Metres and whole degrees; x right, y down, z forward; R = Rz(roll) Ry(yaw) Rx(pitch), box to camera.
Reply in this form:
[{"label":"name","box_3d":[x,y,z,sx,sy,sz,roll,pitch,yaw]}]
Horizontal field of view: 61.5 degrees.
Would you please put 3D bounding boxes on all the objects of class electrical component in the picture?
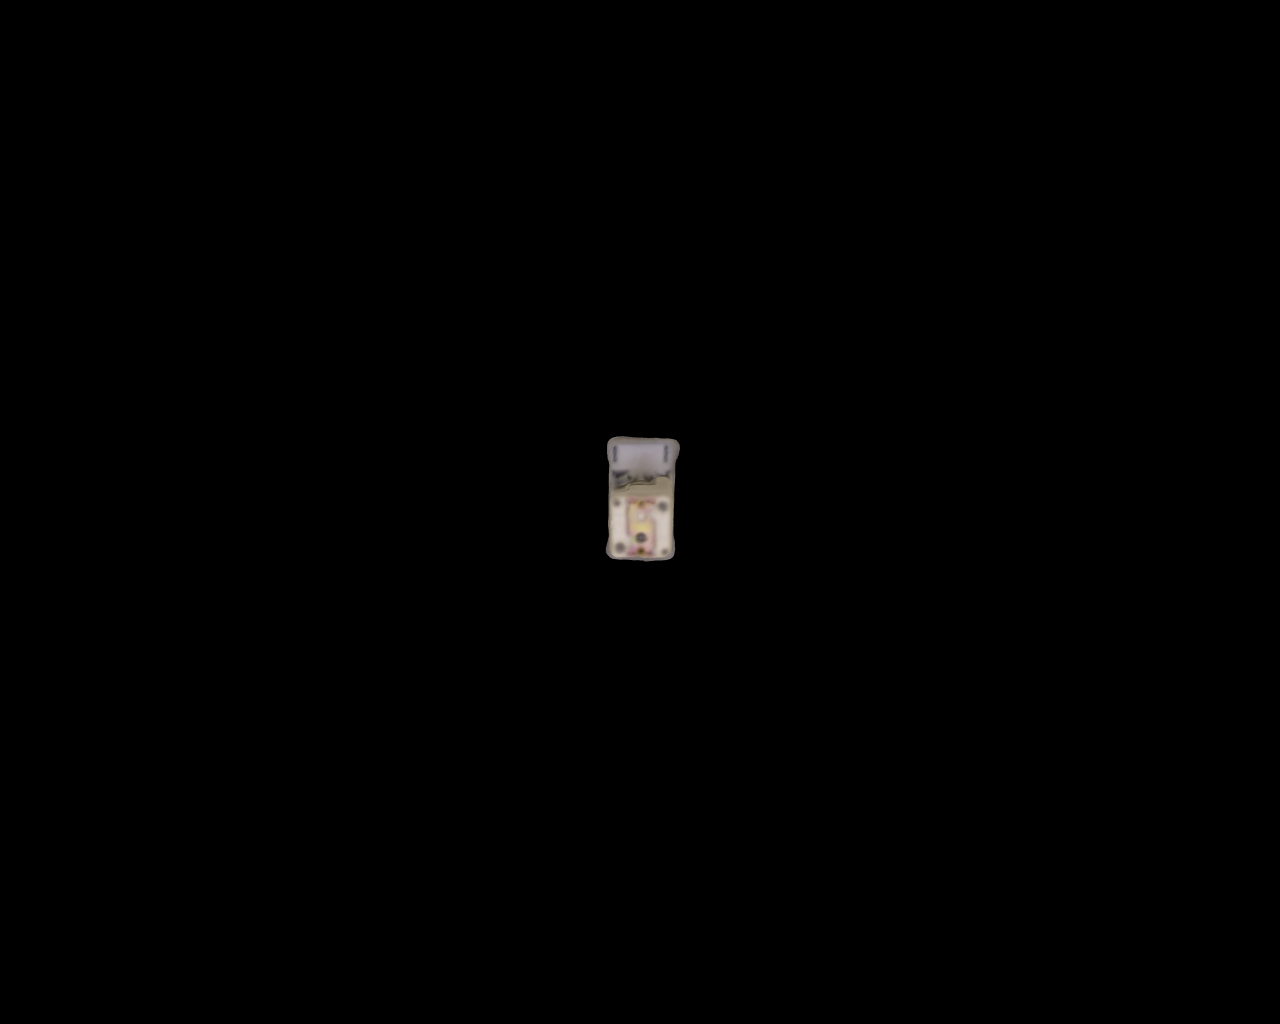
[{"label":"electrical component","box_3d":[0.001,-0.003,0.650,0.042,0.080,0.064,0,24,0]}]
